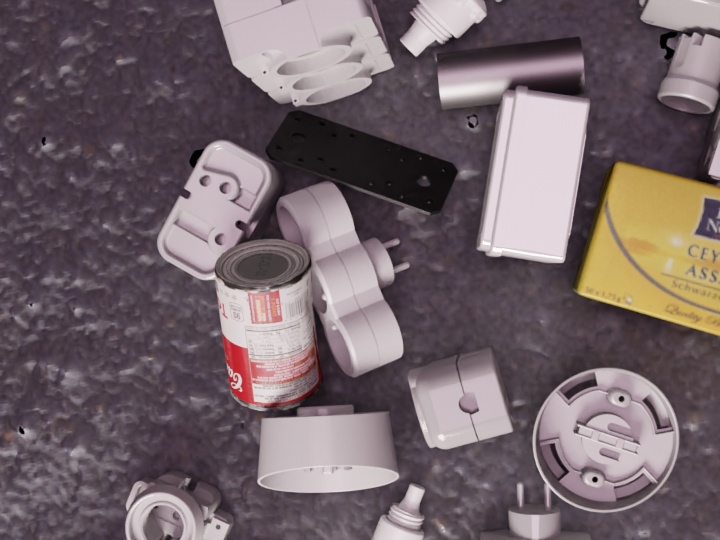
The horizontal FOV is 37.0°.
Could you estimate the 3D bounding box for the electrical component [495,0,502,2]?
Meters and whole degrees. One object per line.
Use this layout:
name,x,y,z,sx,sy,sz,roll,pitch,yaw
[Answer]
electrical component,0.112,-0.242,0.760,0.077,0.047,0.065,-33,87,5

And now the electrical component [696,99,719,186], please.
electrical component,0.316,-0.083,0.726,0.150,0.062,0.089,17,92,7

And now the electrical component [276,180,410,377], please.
electrical component,0.000,0.000,0.773,0.074,0.052,0.138,-22,87,-19

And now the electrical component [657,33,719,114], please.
electrical component,0.233,-0.137,0.749,0.040,0.040,0.046,17,87,7

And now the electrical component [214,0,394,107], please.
electrical component,-0.033,-0.159,0.726,0.089,0.150,0.061,-17,87,7

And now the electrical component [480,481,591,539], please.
electrical component,0.123,0.189,0.759,0.077,0.044,0.079,-1,90,7

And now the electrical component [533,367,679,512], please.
electrical component,0.169,0.115,0.743,0.099,0.064,0.099,0,90,8

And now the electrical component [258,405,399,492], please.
electrical component,-0.023,0.127,0.754,0.099,0.099,0.064,-4,83,7

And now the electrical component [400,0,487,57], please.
electrical component,0.056,-0.181,0.770,0.062,0.048,0.048,-45,85,12

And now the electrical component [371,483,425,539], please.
electrical component,0.031,0.184,0.776,0.035,0.035,0.061,21,90,7

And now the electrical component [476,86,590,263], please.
electrical component,0.116,-0.060,0.729,0.056,0.109,0.108,9,91,5

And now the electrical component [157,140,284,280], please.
electrical component,-0.099,-0.042,0.780,0.054,0.059,0.095,29,94,6

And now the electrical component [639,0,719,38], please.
electrical component,0.253,-0.192,0.727,0.113,0.078,0.057,15,89,7

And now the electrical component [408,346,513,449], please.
electrical component,0.070,0.088,0.740,0.059,0.095,0.053,-16,88,7

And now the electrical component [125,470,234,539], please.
electrical component,-0.137,0.182,0.786,0.078,0.057,0.058,23,93,7
